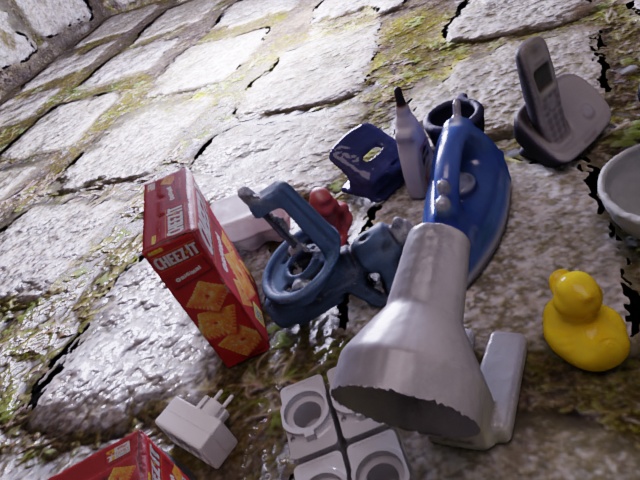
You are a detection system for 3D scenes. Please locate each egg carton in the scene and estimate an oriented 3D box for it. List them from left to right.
[{"bbox_3d":[-0.119,-0.030,0.932,0.150,0.070,0.107,-20,37,6],"label":"egg carton"}]

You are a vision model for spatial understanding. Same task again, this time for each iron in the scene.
[{"bbox_3d":[0.179,-0.065,0.749,0.118,0.142,0.258,-4,41,25],"label":"iron"}]

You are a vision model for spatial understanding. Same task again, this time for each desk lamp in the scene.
[{"bbox_3d":[0.108,0.104,0.520,0.117,0.214,0.203,0,43,30],"label":"desk lamp"}]

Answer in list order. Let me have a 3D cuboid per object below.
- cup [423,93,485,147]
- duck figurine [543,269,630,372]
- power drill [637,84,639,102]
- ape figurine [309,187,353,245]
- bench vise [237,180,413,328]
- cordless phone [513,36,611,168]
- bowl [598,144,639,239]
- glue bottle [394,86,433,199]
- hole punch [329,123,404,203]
[{"bbox_3d":[0.217,-0.165,0.890,0.091,0.095,0.118,-1,43,28],"label":"cup"},{"bbox_3d":[0.265,0.073,0.578,0.077,0.086,0.104,-23,37,2],"label":"duck figurine"},{"bbox_3d":[0.456,-0.198,0.702,0.075,0.209,0.230,16,52,41],"label":"power drill"},{"bbox_3d":[0.009,-0.037,0.850,0.078,0.092,0.076,-36,38,-15],"label":"ape figurine"},{"bbox_3d":[0.002,-0.003,0.705,0.207,0.220,0.121,-30,37,-8],"label":"bench vise"},{"bbox_3d":[0.334,-0.211,0.805,0.148,0.185,0.093,-42,40,-22],"label":"cordless phone"},{"bbox_3d":[0.408,-0.043,0.650,0.167,0.075,0.167,-15,38,12],"label":"bowl"},{"bbox_3d":[0.135,-0.149,0.850,0.037,0.173,0.078,-3,41,26],"label":"glue bottle"},{"bbox_3d":[0.085,-0.128,0.921,0.100,0.091,0.109,21,56,44],"label":"hole punch"}]
